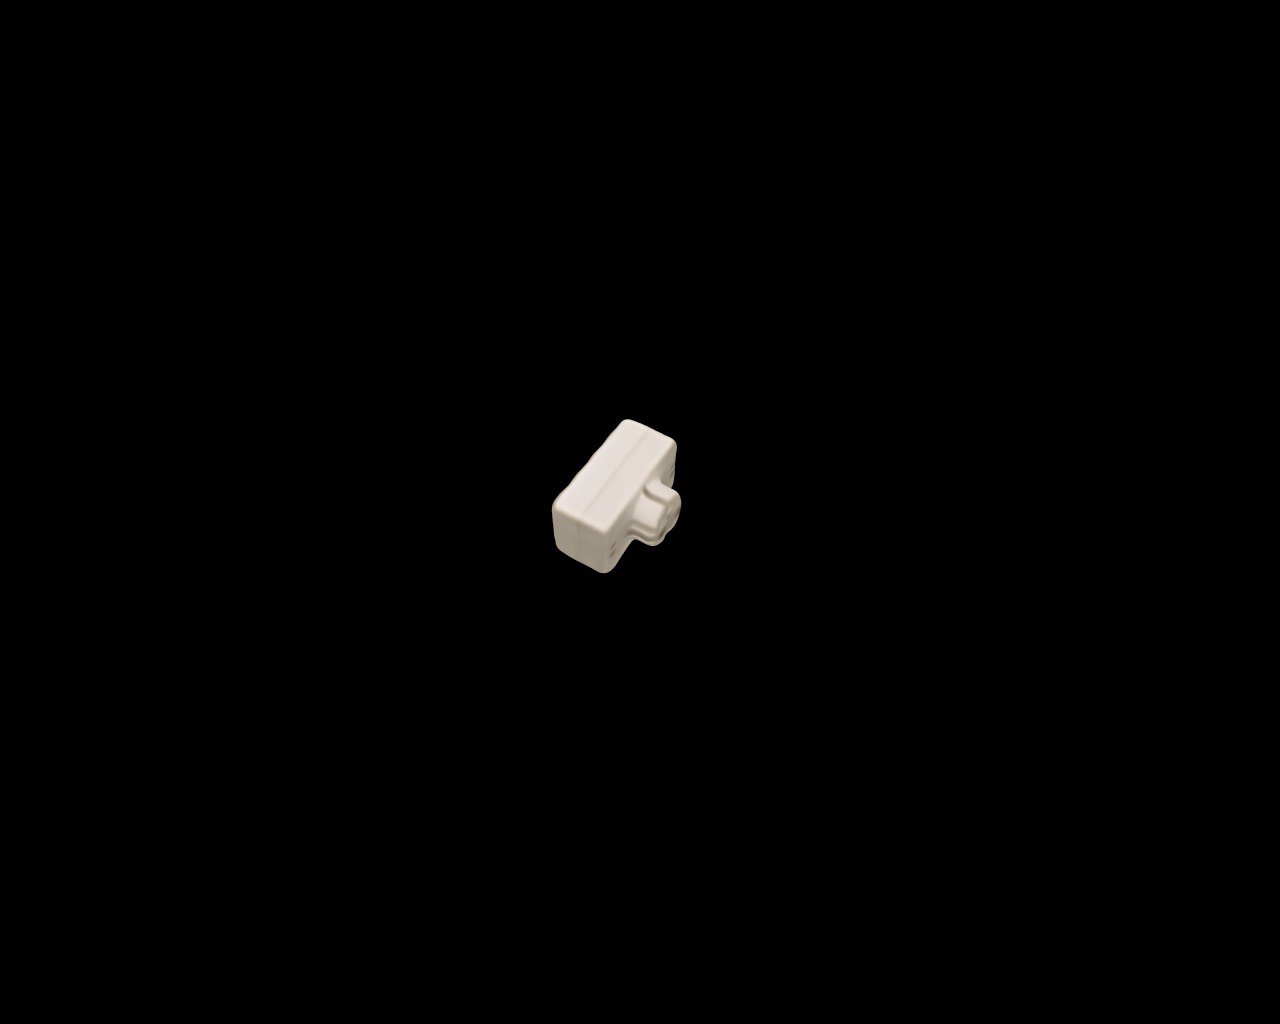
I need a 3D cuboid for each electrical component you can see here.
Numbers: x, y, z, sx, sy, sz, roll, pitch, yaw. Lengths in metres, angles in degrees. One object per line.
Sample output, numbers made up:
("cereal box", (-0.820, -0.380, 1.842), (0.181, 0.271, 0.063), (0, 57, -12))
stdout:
("electrical component", (0.001, -0.003, 0.650), (0.076, 0.083, 0.047), (27, -32, 18))
